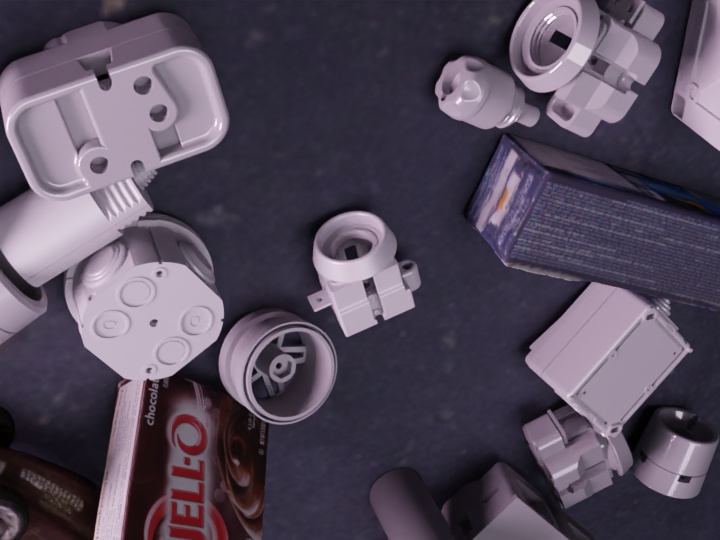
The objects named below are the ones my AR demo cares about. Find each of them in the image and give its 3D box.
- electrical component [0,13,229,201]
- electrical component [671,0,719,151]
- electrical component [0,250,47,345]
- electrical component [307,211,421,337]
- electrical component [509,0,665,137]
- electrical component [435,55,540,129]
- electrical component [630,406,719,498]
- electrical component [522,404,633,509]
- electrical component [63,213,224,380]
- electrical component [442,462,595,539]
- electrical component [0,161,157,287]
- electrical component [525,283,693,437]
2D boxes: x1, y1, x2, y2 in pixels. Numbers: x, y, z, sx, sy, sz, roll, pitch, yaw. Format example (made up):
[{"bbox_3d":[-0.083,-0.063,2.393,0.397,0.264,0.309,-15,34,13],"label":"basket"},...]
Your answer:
[{"bbox_3d":[-0.116,-0.079,0.503,0.095,0.059,0.053,-21,127,-9],"label":"electrical component"},{"bbox_3d":[0.231,-0.117,0.597,0.056,0.108,0.108,-8,124,-15],"label":"electrical component"},{"bbox_3d":[-0.222,-0.006,0.511,0.074,0.052,0.138,-36,129,2],"label":"electrical component"},{"bbox_3d":[0.000,0.000,0.616,0.066,0.048,0.055,-24,135,-7],"label":"electrical component"},{"bbox_3d":[0.119,-0.117,0.581,0.057,0.058,0.078,17,113,-35],"label":"electrical component"},{"bbox_3d":[0.073,-0.093,0.591,0.061,0.035,0.035,16,114,-33],"label":"electrical component"},{"bbox_3d":[0.235,0.134,0.800,0.055,0.055,0.047,4,116,-25],"label":"electrical component"},{"bbox_3d":[0.154,0.126,0.758,0.057,0.058,0.078,-26,129,-2],"label":"electrical component"},{"bbox_3d":[-0.114,0.014,0.572,0.080,0.051,0.080,-11,125,-16],"label":"electrical component"},{"bbox_3d":[0.076,0.239,0.777,0.105,0.060,0.186,41,101,-18],"label":"electrical component"},{"bbox_3d":[-0.138,-0.031,0.536,0.081,0.043,0.043,-32,128,-1],"label":"electrical component"},{"bbox_3d":[0.166,0.049,0.713,0.096,0.061,0.062,-49,127,3],"label":"electrical component"}]
